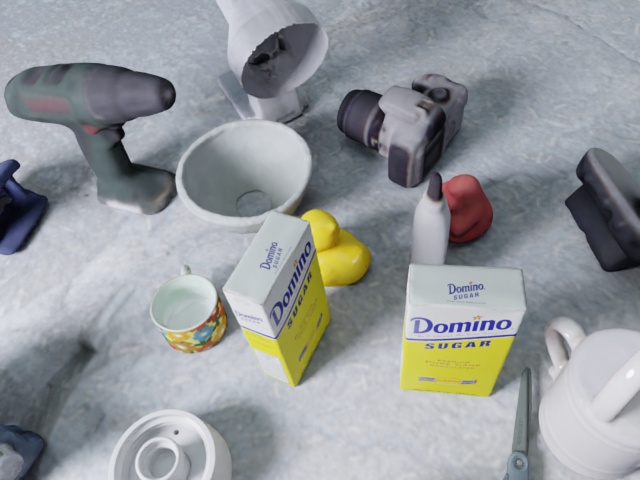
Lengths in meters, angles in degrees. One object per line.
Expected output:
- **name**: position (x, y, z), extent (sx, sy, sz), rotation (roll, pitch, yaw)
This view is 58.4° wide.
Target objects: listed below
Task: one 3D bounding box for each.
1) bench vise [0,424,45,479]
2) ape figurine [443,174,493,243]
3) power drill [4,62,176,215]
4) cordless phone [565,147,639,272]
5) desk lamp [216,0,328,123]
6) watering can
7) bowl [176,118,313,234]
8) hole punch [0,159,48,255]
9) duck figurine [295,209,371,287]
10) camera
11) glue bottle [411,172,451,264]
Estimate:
- **bench vise**: position (-0.355, 0.141, 0.505), extent (0.207, 0.220, 0.121), rotation (3, 56, 8)
- **ape figurine**: position (0.162, -0.042, 0.657), extent (0.076, 0.092, 0.078), rotation (12, 58, 14)
- **power drill**: position (-0.248, -0.124, 0.684), extent (0.229, 0.209, 0.076), rotation (13, 58, 14)
- **cordless phone**: position (0.340, -0.064, 0.597), extent (0.094, 0.185, 0.147), rotation (-16, 55, -5)
- **desk lamp**: position (-0.079, -0.246, 0.747), extent (0.118, 0.214, 0.202), rotation (-28, 57, -13)
- **watering can**: position (0.258, 0.128, 0.468), extent (0.172, 0.194, 0.101), rotation (28, 63, 23)
- **bowl**: position (-0.087, -0.067, 0.710), extent (0.167, 0.075, 0.167), rotation (-3, 55, 4)
- **hole punch**: position (-0.421, -0.044, 0.717), extent (0.101, 0.091, 0.109), rotation (8, 57, 11)
- **duck figurine**: position (0.006, 0.002, 0.646), extent (0.104, 0.086, 0.077), rotation (16, 59, 16)
- **camera**: position (0.101, -0.163, 0.741), extent (0.136, 0.101, 0.143), rotation (28, 63, 22)
- **glue bottle**: position (0.114, -0.011, 0.591), extent (0.037, 0.173, 0.078), rotation (4, 56, 9)
